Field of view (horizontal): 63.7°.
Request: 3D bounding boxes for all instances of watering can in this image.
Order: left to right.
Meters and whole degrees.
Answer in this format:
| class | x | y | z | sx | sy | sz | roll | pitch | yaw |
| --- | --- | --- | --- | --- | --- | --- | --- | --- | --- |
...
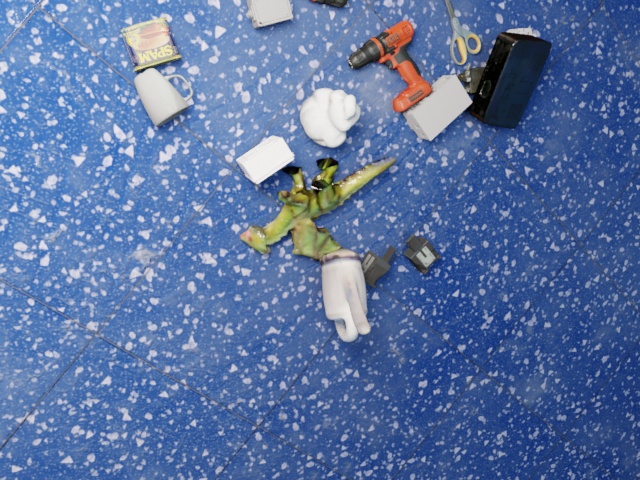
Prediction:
| class | x | y | z | sx | sy | sz | roll | pitch | yaw |
| --- | --- | --- | --- | --- | --- | --- | --- | --- | --- |
| watering can | 0.066 | 0.127 | 1.218 | 0.104 | 0.344 | 0.226 | -5 | 80 | -9 |

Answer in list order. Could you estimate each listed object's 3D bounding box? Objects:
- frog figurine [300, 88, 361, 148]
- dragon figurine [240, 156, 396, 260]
| class | x | y | z | sx | sy | sz | roll | pitch | yaw |
| --- | --- | --- | --- | --- | --- | --- | --- | --- | --- |
| frog figurine | 0.025 | -0.277 | 1.173 | 0.123 | 0.161 | 0.135 | -12 | 109 | -14 |
| dragon figurine | 0.004 | -0.064 | 1.272 | 0.412 | 0.124 | 0.237 | -12 | 125 | -15 |
